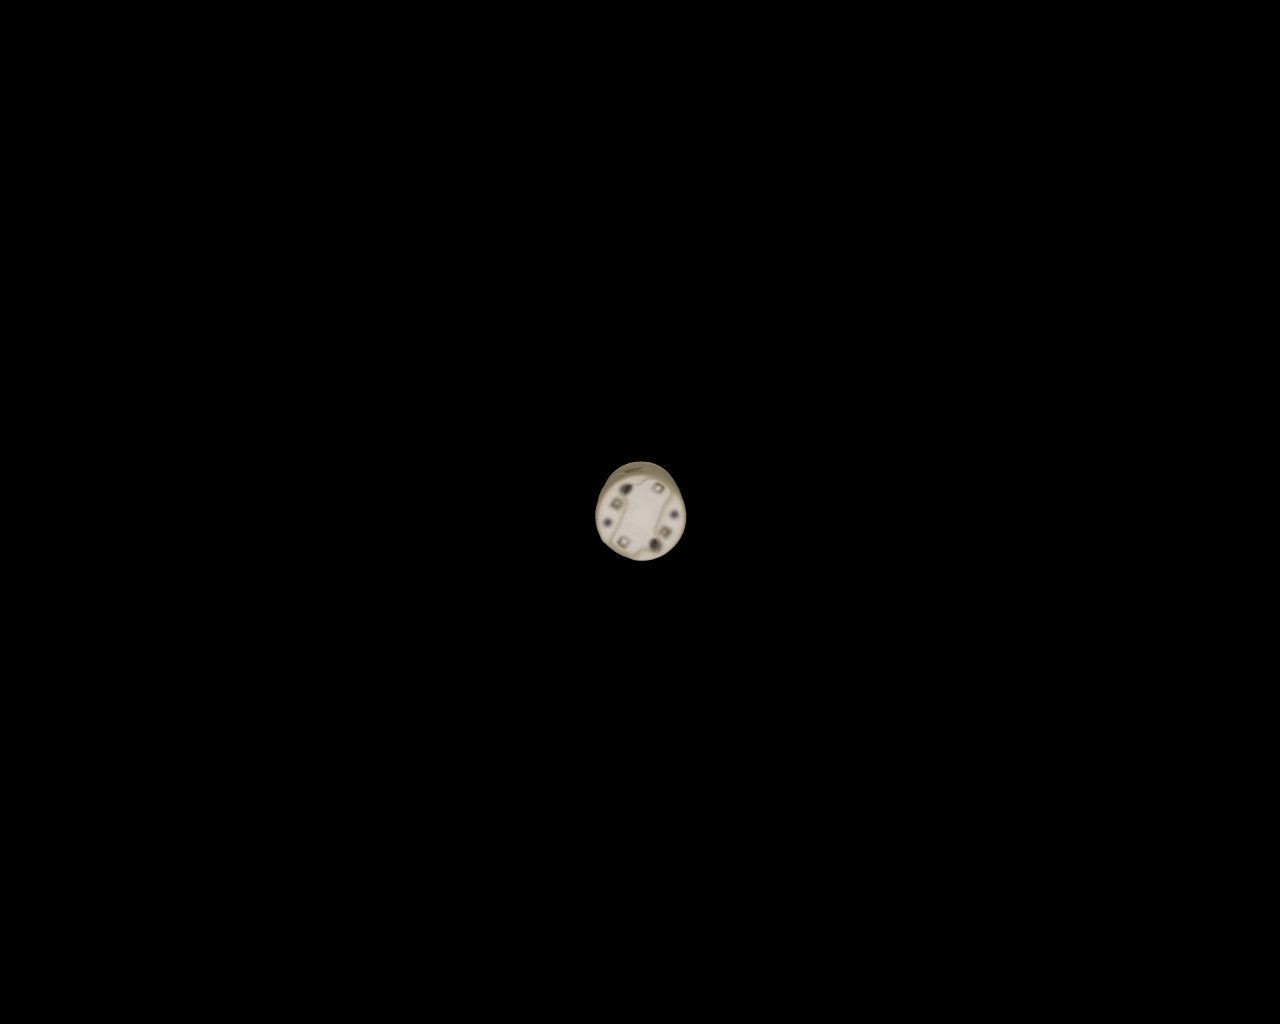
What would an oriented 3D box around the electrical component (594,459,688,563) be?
[{"bbox_3d":[0.001,-0.003,0.650,0.055,0.055,0.047,0,16,0],"label":"electrical component"}]
